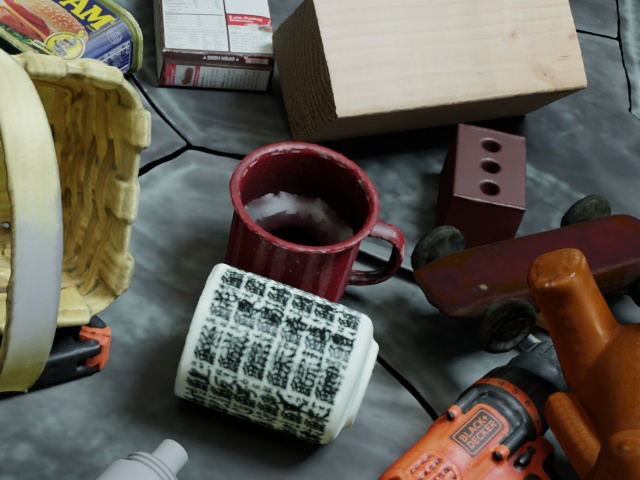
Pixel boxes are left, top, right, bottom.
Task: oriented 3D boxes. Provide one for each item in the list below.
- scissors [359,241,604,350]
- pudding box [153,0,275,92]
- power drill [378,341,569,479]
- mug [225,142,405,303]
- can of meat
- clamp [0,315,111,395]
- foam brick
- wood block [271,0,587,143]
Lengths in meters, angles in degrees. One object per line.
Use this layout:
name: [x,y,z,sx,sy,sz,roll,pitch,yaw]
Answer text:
scissors: [0.111,0.021,0.734,0.202,0.016,0.096,31,47,14]
pudding box: [-0.084,-0.168,0.839,0.090,0.039,0.113,1,47,-12]
power drill: [0.146,0.152,0.600,0.188,0.057,0.184,38,48,22]
mug: [-0.004,0.001,0.678,0.117,0.082,0.093,11,47,-5]
can of meat: [-0.195,-0.145,0.779,0.102,0.057,0.083,36,53,18]
clamp: [-0.226,0.032,0.625,0.210,0.036,0.164,9,47,-9]
foam brick: [0.114,-0.035,0.761,0.053,0.051,0.078,12,47,-3]
wood block: [0.081,-0.134,0.794,0.205,0.091,0.090,-10,85,-22]
